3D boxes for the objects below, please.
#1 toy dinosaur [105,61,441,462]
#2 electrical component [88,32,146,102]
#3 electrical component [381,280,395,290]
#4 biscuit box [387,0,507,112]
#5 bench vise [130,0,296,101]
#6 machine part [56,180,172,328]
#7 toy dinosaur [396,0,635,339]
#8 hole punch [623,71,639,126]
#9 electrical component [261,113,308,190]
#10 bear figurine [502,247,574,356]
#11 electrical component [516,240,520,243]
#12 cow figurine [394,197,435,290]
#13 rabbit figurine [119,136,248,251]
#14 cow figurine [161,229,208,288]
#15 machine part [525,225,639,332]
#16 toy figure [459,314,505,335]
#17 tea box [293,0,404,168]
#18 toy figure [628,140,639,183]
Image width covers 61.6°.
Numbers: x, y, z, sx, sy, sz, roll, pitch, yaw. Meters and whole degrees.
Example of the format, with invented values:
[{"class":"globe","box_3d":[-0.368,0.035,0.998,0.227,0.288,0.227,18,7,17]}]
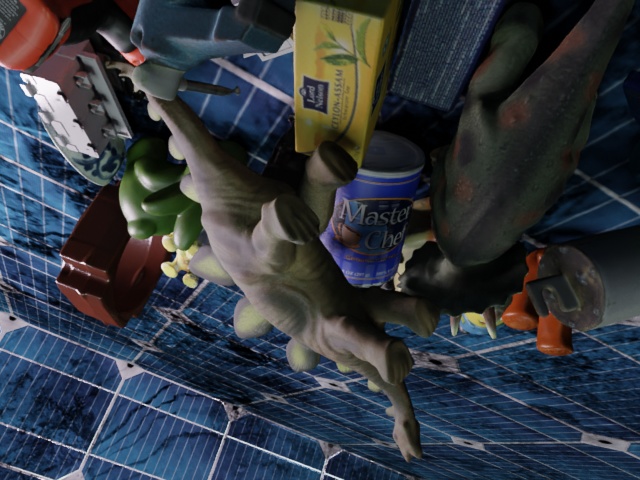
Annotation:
[{"class":"toy dinosaur","box_3d":[-0.046,0.003,0.493,0.198,0.105,0.471,-30,92,48]},{"class":"electrical component","box_3d":[-0.224,-0.204,0.558,0.075,0.048,0.119,14,152,9]},{"class":"electrical component","box_3d":[0.116,0.090,0.859,0.078,0.045,0.102,-18,163,-30]},{"class":"biscuit box","box_3d":[0.100,-0.183,0.381,0.063,0.059,0.202,18,152,2]},{"class":"bench vise","box_3d":[-0.118,-0.217,0.344,0.241,0.129,0.223,26,119,9]},{"class":"machine part","box_3d":[-0.318,0.022,0.859,0.087,0.201,0.201,20,153,4]},{"class":"toy dinosaur","box_3d":[0.151,-0.048,0.454,0.131,0.192,0.404,12,153,9]},{"class":"hole punch","box_3d":[0.281,-0.087,0.361,0.142,0.092,0.115,36,167,47]},{"class":"electrical component","box_3d":[-0.026,-0.056,0.608,0.058,0.134,0.114,14,151,13]},{"class":"bear figurine","box_3d":[0.327,0.057,0.605,0.120,0.132,0.196,36,154,-31]},{"class":"electrical component","box_3d":[0.208,0.003,0.644,0.094,0.063,0.021,31,150,-22]},{"class":"cow figurine","box_3d":[0.131,0.027,0.716,0.127,0.085,0.194,-7,145,30]},{"class":"rabbit figurine","box_3d":[-0.174,-0.073,0.683,0.170,0.159,0.121,-19,127,28]},{"class":"cow figurine","box_3d":[-0.201,-0.011,0.864,0.068,0.098,0.167,23,134,5]},{"class":"machine part","box_3d":[0.284,0.024,0.473,0.243,0.079,0.079,-11,157,-17]},{"class":"toy figure","box_3d":[0.232,0.083,0.755,0.089,0.082,0.180,57,170,19]},{"class":"tea box","box_3d":[0.023,-0.151,0.448,0.068,0.098,0.169,16,154,6]},{"class":"toy figure","box_3d":[0.351,-0.052,0.464,0.154,0.064,0.057,16,115,-4]}]
